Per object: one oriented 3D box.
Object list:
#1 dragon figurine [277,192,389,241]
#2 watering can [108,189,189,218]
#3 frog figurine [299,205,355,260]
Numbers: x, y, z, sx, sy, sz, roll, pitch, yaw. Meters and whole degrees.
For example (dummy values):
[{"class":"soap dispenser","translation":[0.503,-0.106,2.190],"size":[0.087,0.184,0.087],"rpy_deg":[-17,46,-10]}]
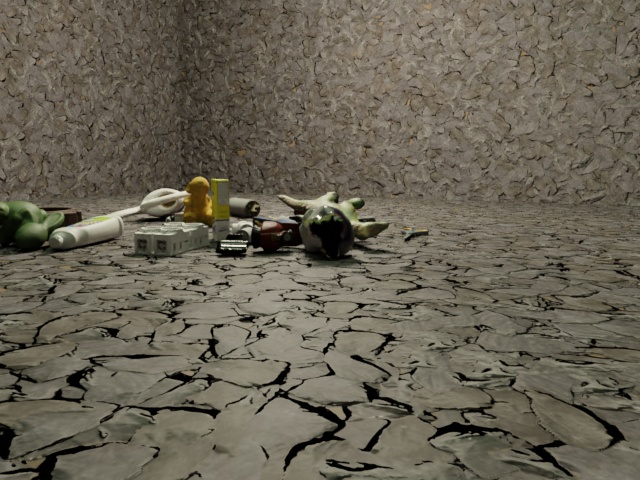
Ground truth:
[{"class":"dragon figurine","translation":[0.004,-0.072,1.436],"size":[0.411,0.121,0.243],"rpy_deg":[13,8,24]},{"class":"watering can","translation":[-0.652,-0.132,2.007],"size":[0.348,0.104,0.224],"rpy_deg":[-18,2,-8]},{"class":"frog figurine","translation":[0.015,-0.018,1.262],"size":[0.137,0.123,0.159],"rpy_deg":[33,-4,-4]}]
